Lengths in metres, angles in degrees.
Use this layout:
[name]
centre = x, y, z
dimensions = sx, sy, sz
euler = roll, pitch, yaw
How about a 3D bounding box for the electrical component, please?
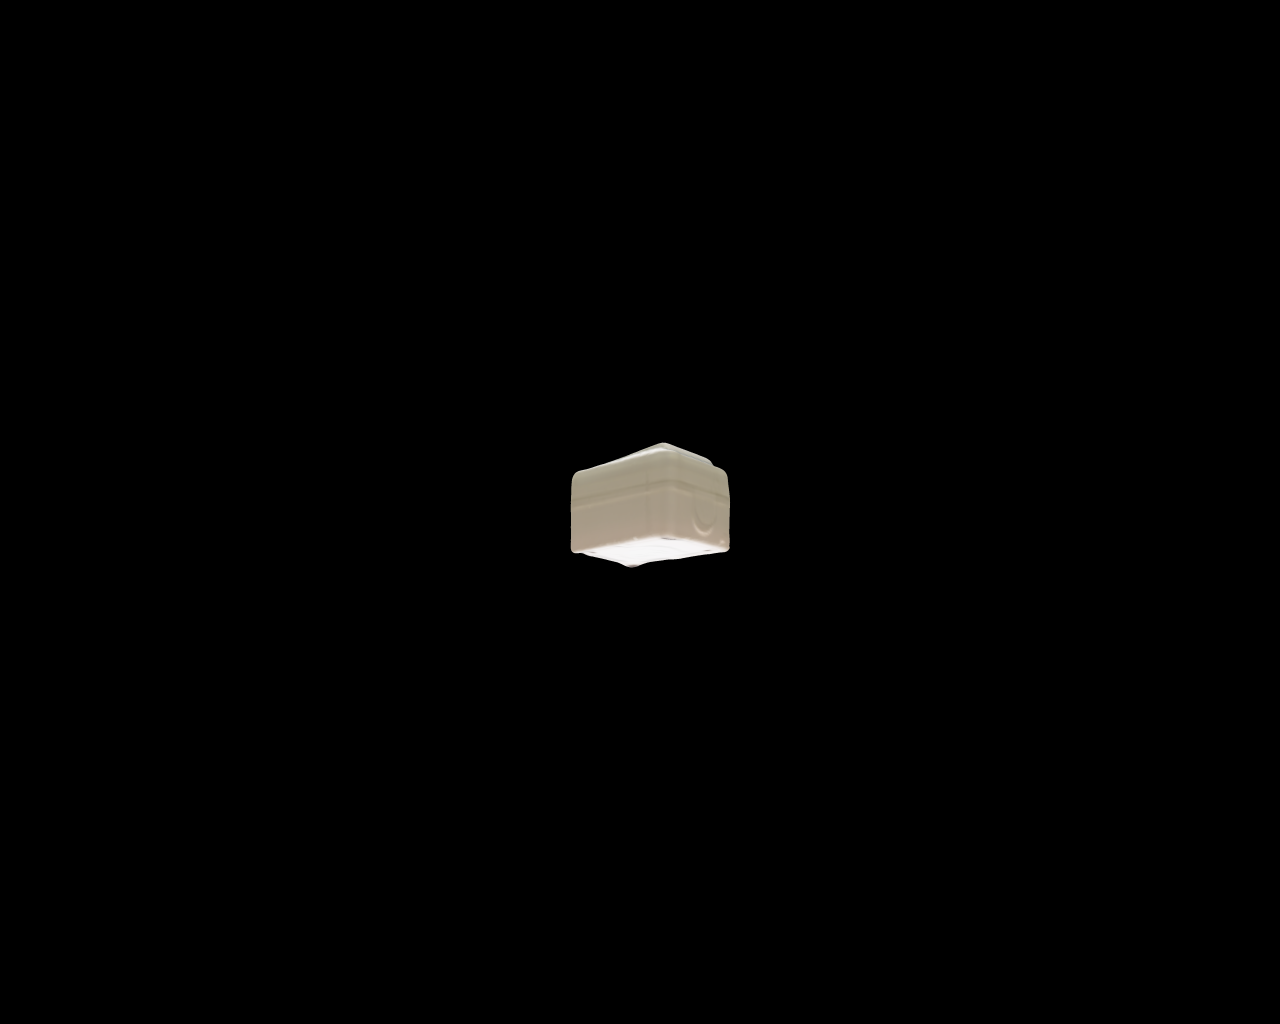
[electrical component]
centre = 0.001, -0.003, 0.650
dimensions = 0.096, 0.061, 0.062
euler = -11, -17, 37
